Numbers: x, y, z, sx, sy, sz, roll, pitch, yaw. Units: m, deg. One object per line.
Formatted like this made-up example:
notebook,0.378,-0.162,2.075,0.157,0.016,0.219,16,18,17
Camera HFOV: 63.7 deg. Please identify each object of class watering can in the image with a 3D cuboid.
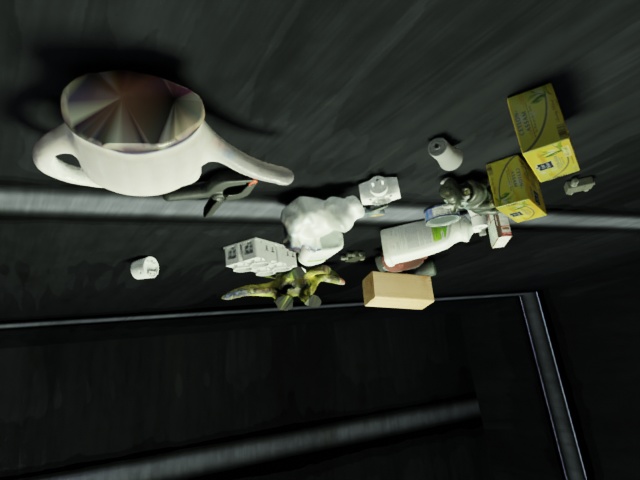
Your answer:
watering can,-0.188,-0.122,0.671,0.348,0.105,0.221,-3,-18,-16

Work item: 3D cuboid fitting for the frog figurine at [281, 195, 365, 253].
frog figurine,0.003,-0.053,1.047,0.136,0.125,0.157,26,-58,-41

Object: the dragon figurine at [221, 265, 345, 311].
dragon figurine,-0.108,0.132,1.569,0.411,0.122,0.243,-2,2,-18
